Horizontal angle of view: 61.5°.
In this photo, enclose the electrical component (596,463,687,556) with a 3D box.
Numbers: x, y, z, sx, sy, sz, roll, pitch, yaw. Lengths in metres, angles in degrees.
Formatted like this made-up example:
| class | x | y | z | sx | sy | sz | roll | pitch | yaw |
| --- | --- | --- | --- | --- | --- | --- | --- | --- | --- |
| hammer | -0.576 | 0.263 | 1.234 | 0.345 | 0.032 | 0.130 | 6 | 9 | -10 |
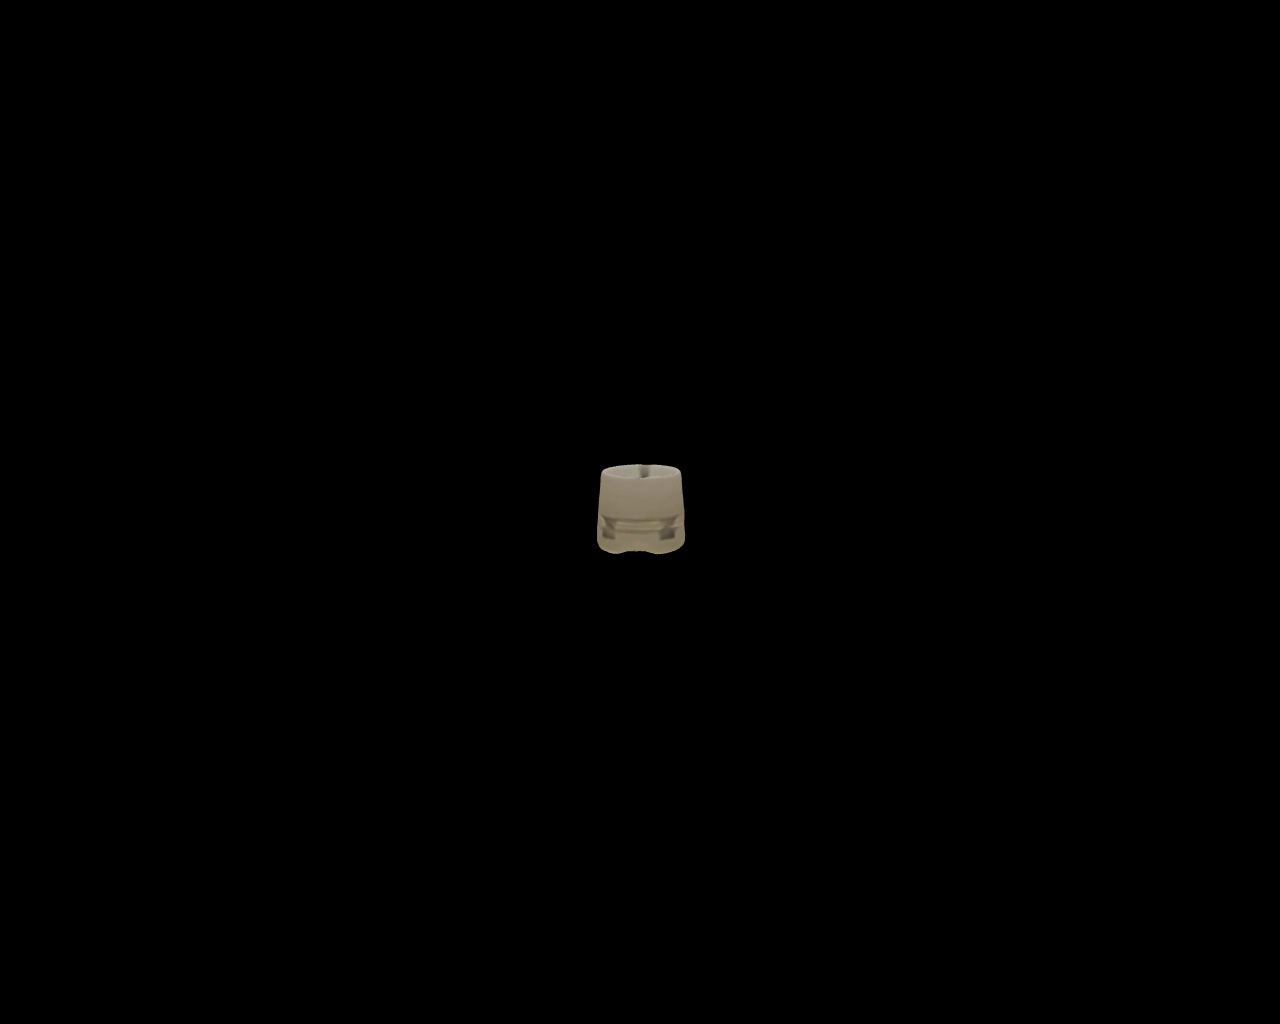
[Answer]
| class | x | y | z | sx | sy | sz | roll | pitch | yaw |
| --- | --- | --- | --- | --- | --- | --- | --- | --- | --- |
| electrical component | 0.001 | -0.003 | 0.650 | 0.055 | 0.047 | 0.055 | 0 | 12 | 0 |
